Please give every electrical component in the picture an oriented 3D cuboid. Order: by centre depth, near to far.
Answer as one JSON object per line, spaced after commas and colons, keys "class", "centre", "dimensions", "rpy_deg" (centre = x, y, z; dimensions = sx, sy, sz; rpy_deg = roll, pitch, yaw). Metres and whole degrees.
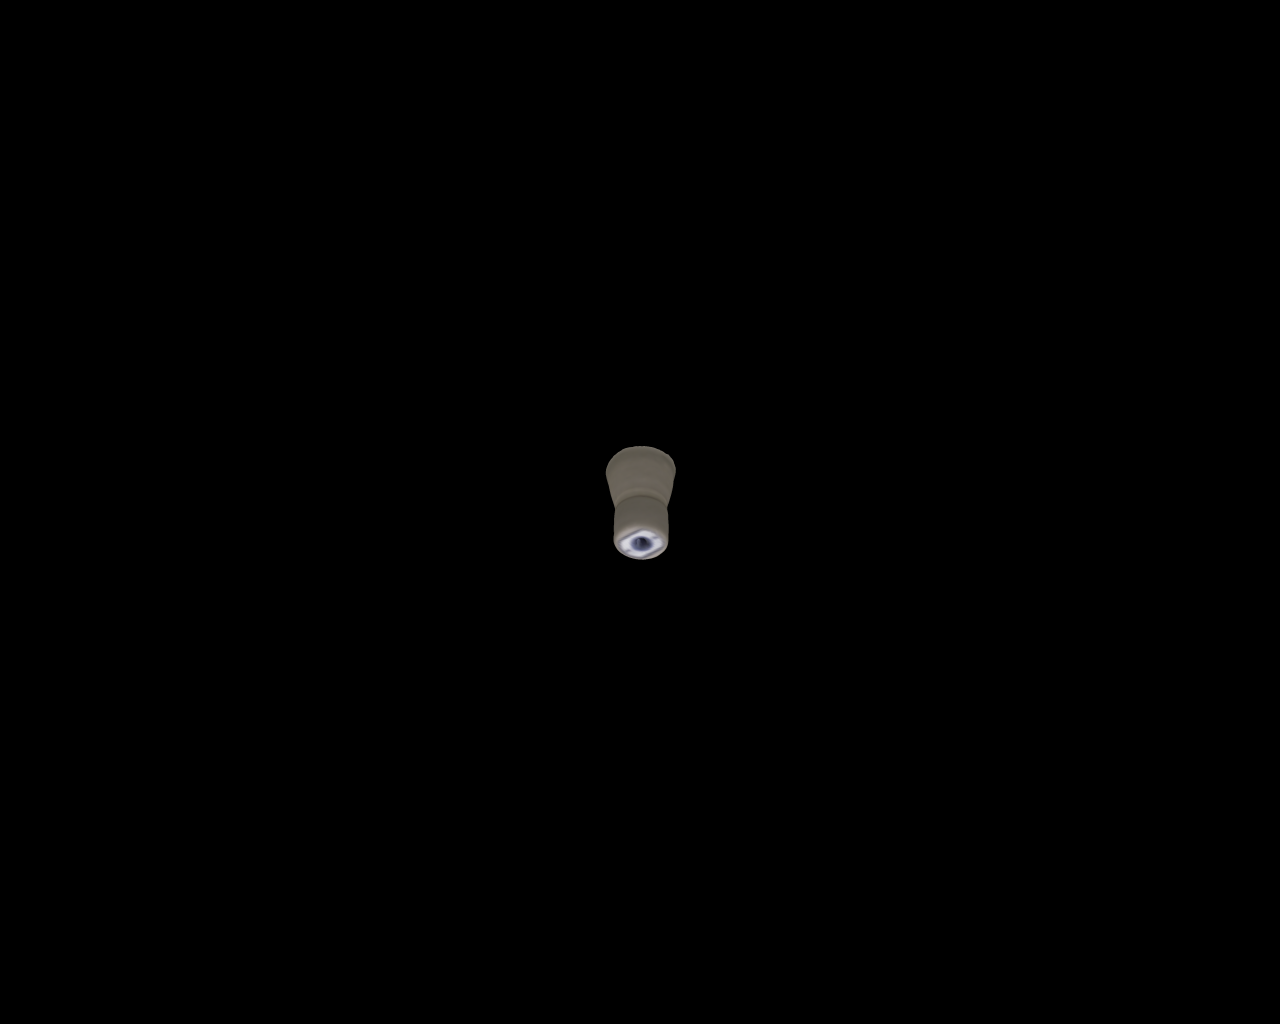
{"class": "electrical component", "centre": [0.001, -0.003, 0.650], "dimensions": [0.044, 0.065, 0.044], "rpy_deg": [0, -42, 0]}
